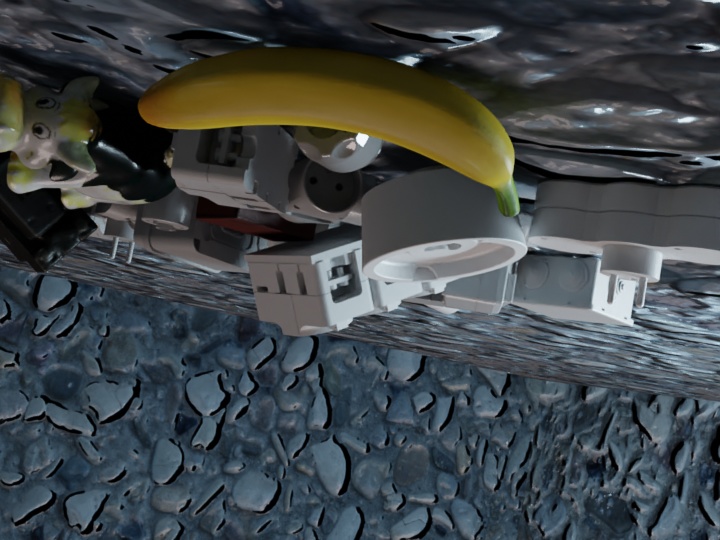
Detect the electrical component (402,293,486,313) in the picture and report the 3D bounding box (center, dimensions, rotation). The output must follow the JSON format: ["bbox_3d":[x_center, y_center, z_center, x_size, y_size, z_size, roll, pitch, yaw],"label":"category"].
[{"bbox_3d":[0.081,0.006,1.057,0.089,0.055,0.050,8,173,22],"label":"electrical component"}]

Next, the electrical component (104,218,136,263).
[{"bbox_3d":[-0.205,-0.046,0.954,0.043,0.079,0.077,6,172,37],"label":"electrical component"}]

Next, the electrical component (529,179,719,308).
[{"bbox_3d":[0.171,-0.013,0.674,0.138,0.073,0.052,6,172,33],"label":"electrical component"}]

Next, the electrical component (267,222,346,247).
[{"bbox_3d":[-0.033,-0.033,0.960,0.077,0.043,0.079,5,172,38],"label":"electrical component"}]

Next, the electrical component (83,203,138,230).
[{"bbox_3d":[-0.188,-0.064,0.877,0.078,0.058,0.057,4,168,44],"label":"electrical component"}]

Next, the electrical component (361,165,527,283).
[{"bbox_3d":[0.052,-0.034,0.706,0.108,0.060,0.108,-6,166,-2],"label":"electrical component"}]

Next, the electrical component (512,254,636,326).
[{"bbox_3d":[0.200,0.018,1.003,0.100,0.048,0.100,5,171,40],"label":"electrical component"}]

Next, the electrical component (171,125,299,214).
[{"bbox_3d":[-0.081,-0.071,0.680,0.056,0.050,0.089,9,174,14],"label":"electrical component"}]

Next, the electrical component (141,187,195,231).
[{"bbox_3d":[-0.136,-0.061,0.779,0.044,0.065,0.044,10,173,1],"label":"electrical component"}]

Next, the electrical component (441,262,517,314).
[{"bbox_3d":[0.109,0.004,0.969,0.061,0.061,0.096,10,173,6],"label":"electrical component"}]

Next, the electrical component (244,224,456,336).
[{"bbox_3d":[0.000,0.000,0.841,0.150,0.061,0.089,-19,-167,-37],"label":"electrical component"}]

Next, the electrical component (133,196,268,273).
[{"bbox_3d":[-0.124,-0.043,0.864,0.057,0.078,0.113,4,171,25],"label":"electrical component"}]

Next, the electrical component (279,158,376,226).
[{"bbox_3d":[-0.015,-0.053,0.754,0.079,0.043,0.077,13,173,-20],"label":"electrical component"}]

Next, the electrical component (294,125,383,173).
[{"bbox_3d":[-0.007,-0.073,0.578,0.043,0.043,0.062,8,174,21],"label":"electrical component"}]

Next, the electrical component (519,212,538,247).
[{"bbox_3d":[0.092,-0.030,0.785,0.081,0.043,0.043,11,173,-7],"label":"electrical component"}]

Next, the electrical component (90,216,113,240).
[{"bbox_3d":[-0.237,-0.059,1.011,0.074,0.052,0.138,9,174,7],"label":"electrical component"}]

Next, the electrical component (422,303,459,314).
[{"bbox_3d":[0.082,0.014,1.140,0.047,0.055,0.055,20,169,-38],"label":"electrical component"}]
